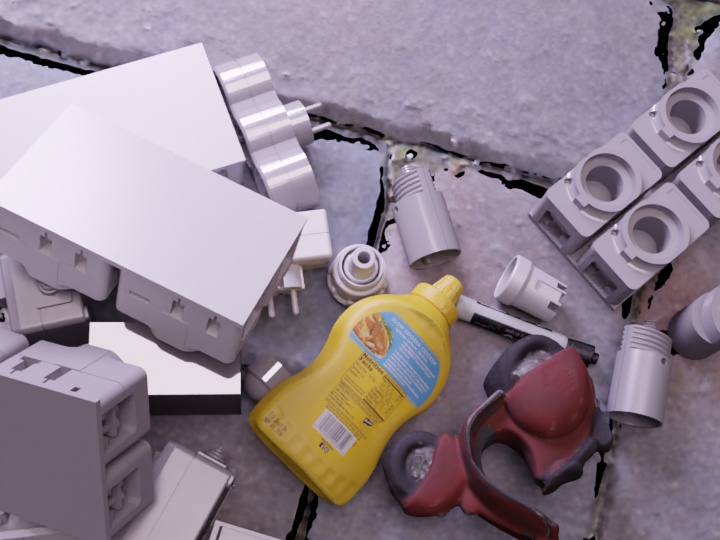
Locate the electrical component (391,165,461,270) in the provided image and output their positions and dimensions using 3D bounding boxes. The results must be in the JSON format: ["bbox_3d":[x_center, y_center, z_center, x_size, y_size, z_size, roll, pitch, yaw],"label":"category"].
[{"bbox_3d":[0.049,-0.046,0.862,0.043,0.043,0.081,-14,74,-10],"label":"electrical component"}]

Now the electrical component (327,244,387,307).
[{"bbox_3d":[0.000,0.000,0.832,0.048,0.062,0.048,2,72,-5],"label":"electrical component"}]

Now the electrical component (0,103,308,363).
[{"bbox_3d":[-0.146,-0.024,0.743,0.186,0.060,0.105,26,50,2],"label":"electrical component"}]

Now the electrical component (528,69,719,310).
[{"bbox_3d":[0.247,-0.070,0.881,0.186,0.060,0.105,-37,80,-15],"label":"electrical component"}]

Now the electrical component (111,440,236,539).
[{"bbox_3d":[-0.131,0.164,0.767,0.061,0.061,0.096,28,72,3],"label":"electrical component"}]

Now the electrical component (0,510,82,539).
[{"bbox_3d":[-0.248,0.190,0.745,0.121,0.078,0.063,-5,51,-7],"label":"electrical component"}]

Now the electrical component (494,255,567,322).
[{"bbox_3d":[0.136,0.016,0.854,0.046,0.040,0.040,29,72,-3],"label":"electrical component"}]

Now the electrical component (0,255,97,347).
[{"bbox_3d":[-0.229,0.022,0.784,0.061,0.096,0.061,-12,74,-9],"label":"electrical component"}]

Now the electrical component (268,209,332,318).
[{"bbox_3d":[-0.064,-0.001,0.835,0.083,0.047,0.075,-7,80,-8],"label":"electrical component"}]

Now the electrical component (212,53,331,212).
[{"bbox_3d":[-0.061,-0.114,0.867,0.074,0.052,0.138,-21,76,-12],"label":"electrical component"}]

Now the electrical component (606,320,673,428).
[{"bbox_3d":[0.221,0.078,0.840,0.043,0.043,0.081,15,72,-1],"label":"electrical component"}]

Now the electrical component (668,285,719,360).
[{"bbox_3d":[0.276,0.040,0.838,0.043,0.081,0.043,2,72,-5],"label":"electrical component"}]

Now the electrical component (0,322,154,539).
[{"bbox_3d":[-0.230,0.100,0.722,0.186,0.060,0.105,12,115,23],"label":"electrical component"}]

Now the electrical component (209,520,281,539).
[{"bbox_3d":[-0.055,0.232,0.753,0.121,0.063,0.078,17,72,0],"label":"electrical component"}]

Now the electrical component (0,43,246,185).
[{"bbox_3d":[-0.195,-0.093,0.843,0.186,0.060,0.105,-18,75,-11],"label":"electrical component"}]
